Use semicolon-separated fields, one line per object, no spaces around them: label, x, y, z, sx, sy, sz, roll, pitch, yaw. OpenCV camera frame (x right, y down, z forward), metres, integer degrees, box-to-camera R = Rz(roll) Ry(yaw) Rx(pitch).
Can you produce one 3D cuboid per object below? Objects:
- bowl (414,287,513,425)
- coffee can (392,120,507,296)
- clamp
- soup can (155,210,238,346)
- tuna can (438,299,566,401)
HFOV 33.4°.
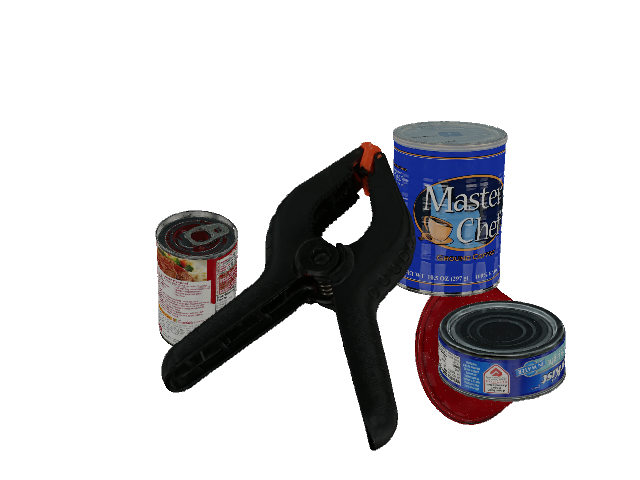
bowl;0.179;0.117;1.140;0.161;0.162;0.055;0;-5;-36
coffee can;0.117;-0.031;0.980;0.103;0.140;0.103;0;17;0
clamp;0.009;0.026;0.545;0.120;0.171;0.039;24;-26;16
soup can;-0.104;0.035;0.905;0.068;0.102;0.068;3;35;-2
tuna can;0.122;0.072;0.718;0.086;0.034;0.086;-4;22;1
